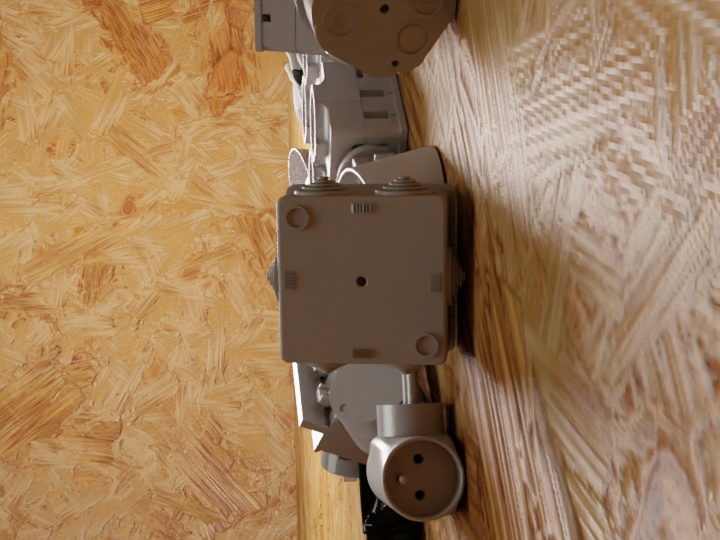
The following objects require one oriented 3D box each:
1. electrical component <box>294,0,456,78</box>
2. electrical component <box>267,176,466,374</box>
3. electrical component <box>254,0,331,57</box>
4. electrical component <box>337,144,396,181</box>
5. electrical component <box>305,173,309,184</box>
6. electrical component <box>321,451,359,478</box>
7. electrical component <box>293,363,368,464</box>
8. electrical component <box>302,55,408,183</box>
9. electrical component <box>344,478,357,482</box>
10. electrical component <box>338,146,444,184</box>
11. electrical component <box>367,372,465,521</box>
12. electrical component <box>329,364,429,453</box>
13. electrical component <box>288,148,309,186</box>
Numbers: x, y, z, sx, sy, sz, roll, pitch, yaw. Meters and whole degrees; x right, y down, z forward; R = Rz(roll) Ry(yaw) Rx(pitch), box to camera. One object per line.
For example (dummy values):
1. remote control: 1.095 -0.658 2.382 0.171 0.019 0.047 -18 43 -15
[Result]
1. electrical component: 0.008 -0.142 0.552 0.051 0.080 0.080 -109 17 -54
2. electrical component: 0.003 0.002 0.543 0.048 0.100 0.099 -53 -37 -79
3. electrical component: -0.020 -0.239 0.686 0.105 0.060 0.186 -48 -37 -60
4. electrical component: 0.012 -0.051 0.703 0.055 0.048 0.066 -112 20 -52
5. electrical component: -0.018 -0.061 0.931 0.078 0.058 0.057 -97 5 -45
6. electrical component: -0.003 0.133 0.856 0.055 0.055 0.047 -117 30 -77
7. electrical component: -0.004 0.076 0.765 0.121 0.079 0.063 -104 38 -63
8. electrical component: -0.009 -0.117 0.812 0.186 0.060 0.105 -98 9 -47
9. electrical component: -0.011 0.160 0.991 0.055 0.048 0.066 82 -177 -70
10. electrical component: 0.024 -0.019 0.618 0.099 0.064 0.099 170 90 -73
11. electrical component: 0.028 0.093 0.589 0.077 0.043 0.079 128 140 -81
12. electrical component: 0.002 0.039 0.666 0.138 0.052 0.073 -98 -16 -46
13. electrical component: -0.038 -0.074 1.090 0.099 0.064 0.099 178 90 -84
